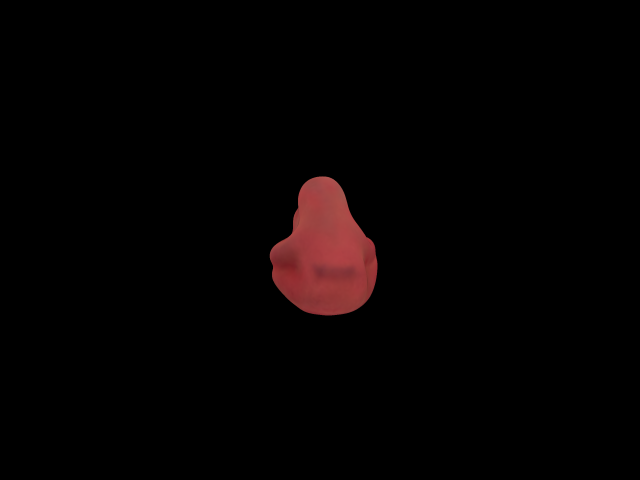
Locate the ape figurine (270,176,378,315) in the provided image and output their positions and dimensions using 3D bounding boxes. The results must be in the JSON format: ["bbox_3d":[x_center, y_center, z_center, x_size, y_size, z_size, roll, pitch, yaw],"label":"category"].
[{"bbox_3d":[0.004,0.001,0.400,0.078,0.092,0.076,-1,11,-3],"label":"ape figurine"}]
